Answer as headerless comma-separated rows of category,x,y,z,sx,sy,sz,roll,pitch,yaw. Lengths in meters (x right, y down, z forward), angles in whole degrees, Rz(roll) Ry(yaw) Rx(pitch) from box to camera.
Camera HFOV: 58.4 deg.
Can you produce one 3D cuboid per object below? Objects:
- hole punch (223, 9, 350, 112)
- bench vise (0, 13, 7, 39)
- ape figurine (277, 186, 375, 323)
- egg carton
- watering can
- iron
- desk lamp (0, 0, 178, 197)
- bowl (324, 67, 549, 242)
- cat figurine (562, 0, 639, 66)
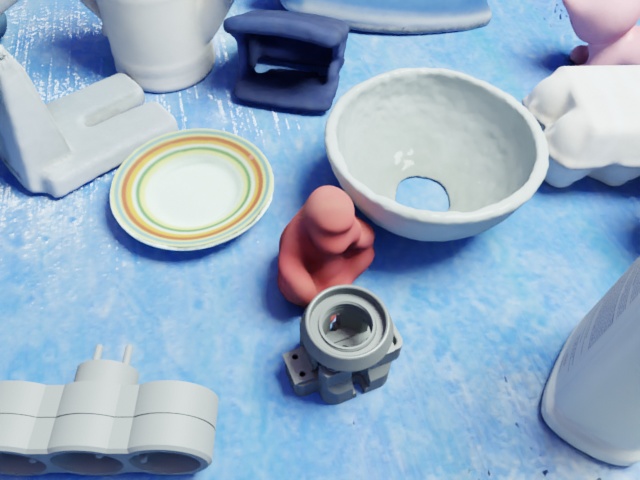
hole punch,-0.030,-0.187,0.537,0.108,0.091,0.101,9,53,6
bench vise,-0.343,-0.207,0.462,0.121,0.220,0.207,-8,53,-7
ape figurine,0.004,0.001,0.393,0.078,0.092,0.076,-18,55,-14
egg carton,0.253,-0.097,0.489,0.150,0.069,0.107,-3,53,-4
watering can,-0.147,-0.240,0.509,0.173,0.194,0.101,-8,53,-7
iron,0.066,-0.310,0.602,0.258,0.141,0.118,10,53,6
desk lamp,-0.232,-0.137,0.415,0.204,0.214,0.117,-36,61,-25
bowl,0.085,-0.057,0.451,0.167,0.075,0.167,1,53,-1
cat figurine,0.287,-0.204,0.542,0.127,0.118,0.067,18,54,12
